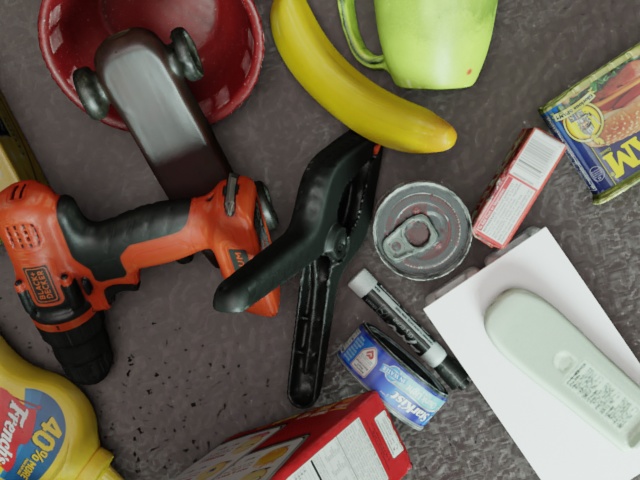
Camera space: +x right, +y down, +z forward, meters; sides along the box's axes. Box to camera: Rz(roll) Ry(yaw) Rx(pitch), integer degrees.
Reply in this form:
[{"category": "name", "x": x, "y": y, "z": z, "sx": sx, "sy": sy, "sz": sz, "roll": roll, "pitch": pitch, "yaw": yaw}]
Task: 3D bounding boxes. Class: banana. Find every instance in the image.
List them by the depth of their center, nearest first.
[{"category": "banana", "x": 0.020, "y": -0.119, "z": 0.780, "sx": 0.037, "sy": 0.070, "sz": 0.198, "roll": -32, "pitch": 70, "yaw": -27}]

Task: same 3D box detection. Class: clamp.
[{"category": "clamp", "x": -0.005, "y": 0.001, "z": 0.762, "sx": 0.036, "sy": 0.164, "sz": 0.210, "roll": 12, "pitch": 70, "yaw": 26}]

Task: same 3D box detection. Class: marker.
[{"category": "marker", "x": 0.070, "y": 0.071, "z": 0.823, "sx": 0.121, "sy": 0.020, "sz": 0.020, "roll": 45, "pitch": 96, "yaw": 0}]

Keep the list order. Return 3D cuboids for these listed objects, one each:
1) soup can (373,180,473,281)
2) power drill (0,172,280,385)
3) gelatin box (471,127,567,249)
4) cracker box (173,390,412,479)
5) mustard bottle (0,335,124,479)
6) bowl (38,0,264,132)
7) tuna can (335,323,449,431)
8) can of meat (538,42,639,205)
[{"category": "soup can", "x": 0.072, "y": -0.010, "z": 0.774, "sx": 0.068, "sy": 0.102, "sz": 0.068, "roll": 0, "pitch": 95, "yaw": 3}, {"category": "power drill", "x": -0.127, "y": 0.029, "z": 0.782, "sx": 0.187, "sy": 0.057, "sz": 0.184, "roll": -9, "pitch": 129, "yaw": 5}, {"category": "gelatin box", "x": 0.141, "y": -0.039, "z": 0.783, "sx": 0.030, "sy": 0.073, "sz": 0.089, "roll": 31, "pitch": 97, "yaw": 1}, {"category": "cracker box", "x": -0.059, "y": 0.193, "z": 0.719, "sx": 0.164, "sy": 0.213, "sz": 0.072, "roll": -25, "pitch": 94, "yaw": 40}, {"category": "mustard bottle", "x": -0.233, "y": 0.142, "z": 0.831, "sx": 0.191, "sy": 0.058, "sz": 0.096, "roll": 35, "pitch": 100, "yaw": 0}, {"category": "bowl", "x": -0.120, "y": -0.157, "z": 0.780, "sx": 0.162, "sy": 0.055, "sz": 0.162, "roll": 0, "pitch": 131, "yaw": 0}, {"category": "tuna can", "x": 0.054, "y": 0.100, "z": 0.793, "sx": 0.086, "sy": 0.086, "sz": 0.034, "roll": 40, "pitch": 94, "yaw": 0}, {"category": "can of meat", "x": 0.223, "y": -0.088, "z": 0.782, "sx": 0.102, "sy": 0.057, "sz": 0.084, "roll": -33, "pitch": 89, "yaw": 5}]
